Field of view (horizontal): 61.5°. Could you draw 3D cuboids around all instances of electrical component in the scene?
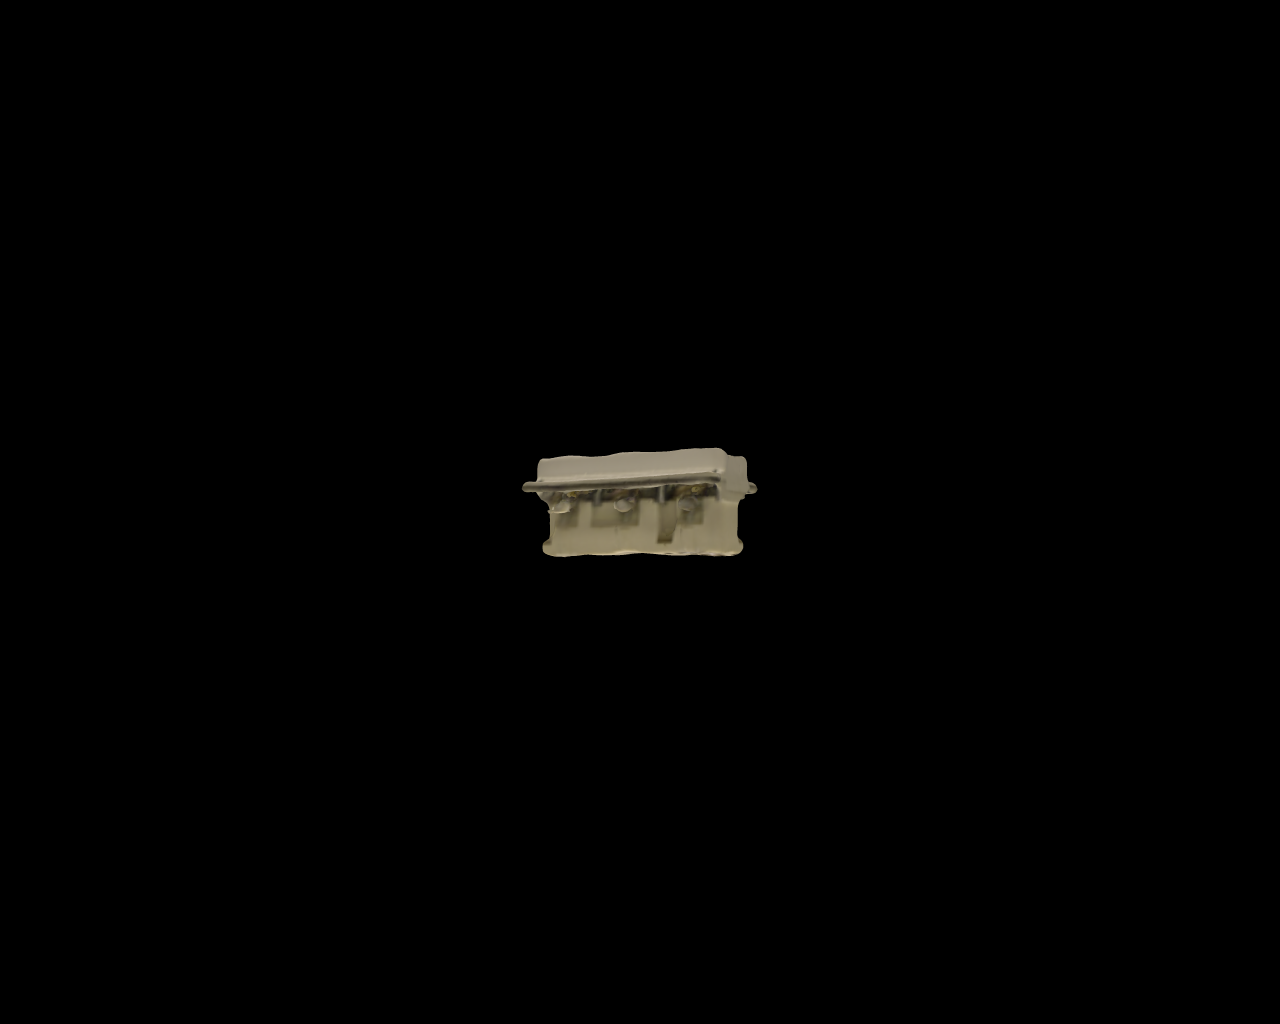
[{"bbox_3d":[0.001,-0.003,0.650,0.121,0.063,0.079,-1,-4,23],"label":"electrical component"}]
